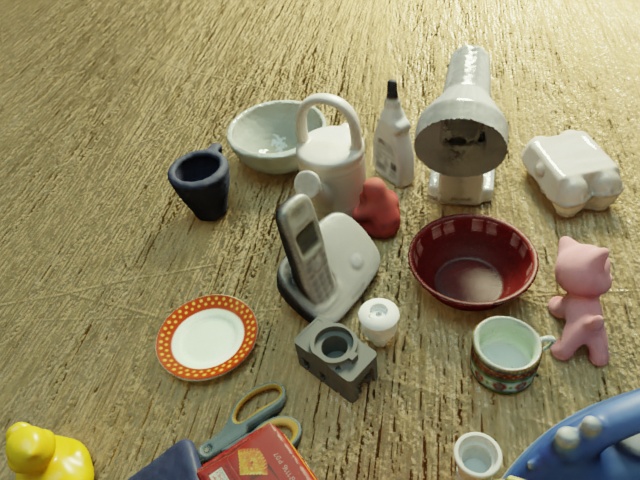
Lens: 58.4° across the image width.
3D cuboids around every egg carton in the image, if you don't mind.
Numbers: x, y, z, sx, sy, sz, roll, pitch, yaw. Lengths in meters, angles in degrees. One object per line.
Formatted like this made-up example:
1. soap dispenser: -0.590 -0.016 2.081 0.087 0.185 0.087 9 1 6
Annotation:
1. egg carton: 0.368 -0.102 0.848 0.107 0.069 0.150 -12 45 -4

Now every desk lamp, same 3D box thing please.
1. desk lamp: 0.202 -0.149 0.815 0.117 0.214 0.203 6 46 13

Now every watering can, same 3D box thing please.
1. watering can: 0.015 -0.117 0.822 0.101 0.194 0.172 -5 45 3

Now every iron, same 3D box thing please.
1. iron: 0.287 0.180 0.525 0.258 0.142 0.118 -14 45 -6

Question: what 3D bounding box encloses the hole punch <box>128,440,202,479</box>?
1. hole punch: -0.142 0.262 0.537 0.101 0.091 0.108 -21 46 -13

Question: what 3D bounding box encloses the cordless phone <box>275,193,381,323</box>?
1. cordless phone: 0.007 0.003 0.710 0.093 0.185 0.148 21 51 26

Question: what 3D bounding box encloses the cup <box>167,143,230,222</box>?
1. cup: -0.174 -0.086 0.888 0.091 0.095 0.118 7 47 15

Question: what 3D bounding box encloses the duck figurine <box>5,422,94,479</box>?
1. duck figurine: -0.288 0.230 0.594 0.104 0.086 0.078 30 56 32

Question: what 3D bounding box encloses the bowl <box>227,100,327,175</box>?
1. bowl: -0.069 -0.161 0.963 0.167 0.075 0.167 -4 45 4

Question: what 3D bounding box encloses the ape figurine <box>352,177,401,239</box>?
1. ape figurine: 0.081 -0.052 0.821 0.078 0.092 0.076 -19 46 -11

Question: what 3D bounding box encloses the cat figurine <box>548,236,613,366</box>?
1. cat figurine: 0.305 0.061 0.659 0.067 0.118 0.128 3 46 11

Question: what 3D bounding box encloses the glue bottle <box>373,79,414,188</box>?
1. glue bottle: 0.112 -0.166 0.873 0.037 0.173 0.078 -28 48 -19
